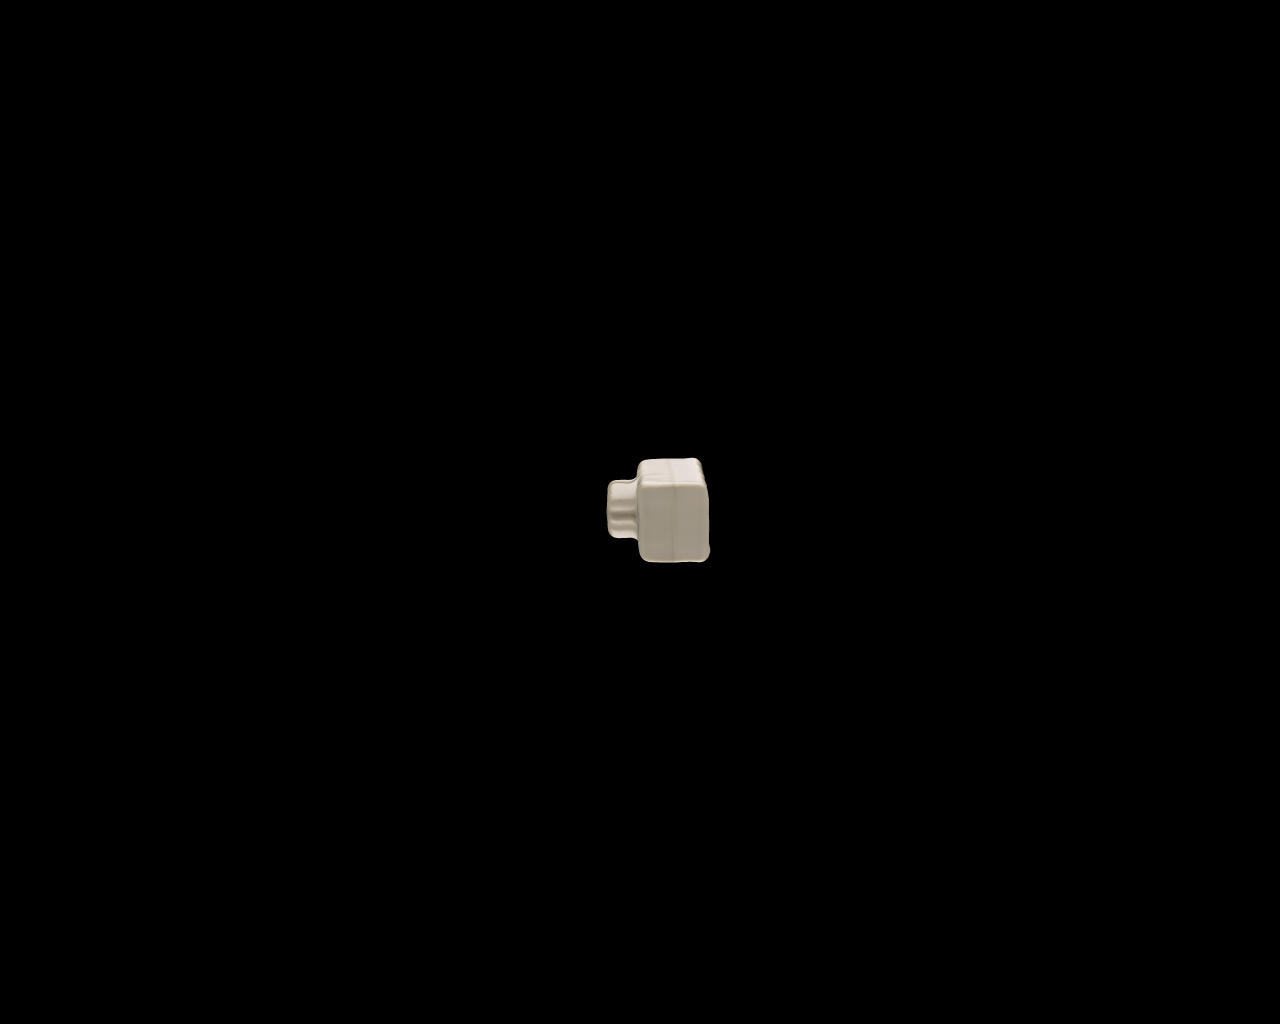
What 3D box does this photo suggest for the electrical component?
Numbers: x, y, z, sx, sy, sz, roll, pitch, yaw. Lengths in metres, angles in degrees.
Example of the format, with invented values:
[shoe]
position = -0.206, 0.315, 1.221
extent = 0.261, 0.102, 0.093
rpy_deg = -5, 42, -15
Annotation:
[electrical component]
position = 0.001, -0.003, 0.650
extent = 0.076, 0.047, 0.083
rpy_deg = 0, 13, 0
